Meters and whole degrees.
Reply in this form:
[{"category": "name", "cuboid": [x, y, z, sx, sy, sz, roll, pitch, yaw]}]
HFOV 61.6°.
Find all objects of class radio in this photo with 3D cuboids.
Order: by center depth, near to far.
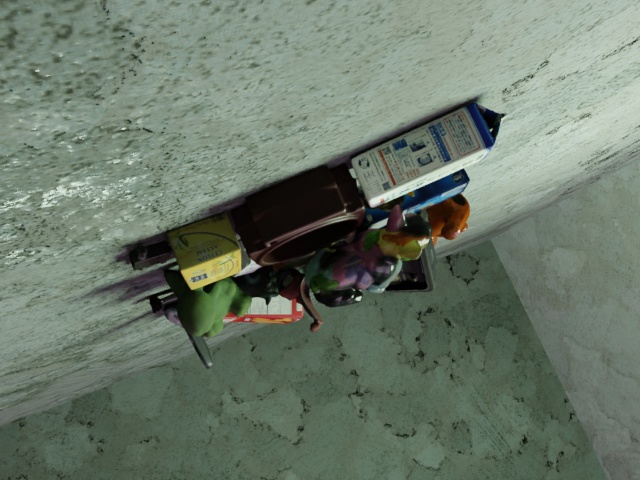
[{"category": "radio", "cuboid": [0.161, 0.023, 1.085, 0.131, 0.073, 0.229, 0, 146, 20]}]

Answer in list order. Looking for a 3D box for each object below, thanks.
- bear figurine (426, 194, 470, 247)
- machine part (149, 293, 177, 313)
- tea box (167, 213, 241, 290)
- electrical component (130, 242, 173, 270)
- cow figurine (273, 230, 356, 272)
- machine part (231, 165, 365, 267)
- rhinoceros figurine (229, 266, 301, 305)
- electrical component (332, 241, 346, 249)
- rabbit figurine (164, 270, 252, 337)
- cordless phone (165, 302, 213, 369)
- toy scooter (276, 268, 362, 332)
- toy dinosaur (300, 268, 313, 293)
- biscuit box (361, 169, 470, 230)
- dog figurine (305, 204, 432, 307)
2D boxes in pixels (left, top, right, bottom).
[{"category": "bear figurine", "cuboid": [0.227, -0.026, 1.153, 0.132, 0.120, 0.196, -34, 169, -46]}, {"category": "machine part", "cuboid": [-0.305, 0.120, 1.187, 0.139, 0.039, 0.084, -19, 177, -30]}, {"category": "tea box", "cuboid": [-0.184, 0.023, 0.875, 0.098, 0.068, 0.169, -21, 170, -11]}, {"category": "electrical component", "cuboid": [-0.263, 0.024, 0.840, 0.063, 0.021, 0.094, -19, 168, -23]}, {"category": "cow figurine", "cuboid": [-0.002, -0.003, 1.078, 0.127, 0.085, 0.195, -4, 157, -44]}, {"category": "machine part", "cuboid": [-0.030, -0.032, 0.876, 0.201, 0.087, 0.201, -21, 170, -2]}, {"category": "rhinoceros figurine", "cuboid": [-0.134, 0.088, 1.138, 0.190, 0.112, 0.073, -13, 127, -13]}, {"category": "electrical component", "cuboid": [0.077, -0.013, 1.151, 0.119, 0.075, 0.047, -5, 168, -1]}, {"category": "rabbit figurine", "cuboid": [-0.215, 0.110, 1.007, 0.121, 0.159, 0.170, -26, -173, 8]}, {"category": "cordless phone", "cuboid": [-0.312, 0.236, 1.341, 0.089, 0.184, 0.146, -23, 170, -24]}, {"category": "toy scooter", "cuboid": [0.010, 0.103, 1.062, 0.184, 0.135, 0.075, -20, 163, 9]}, {"category": "toy dinosaur", "cuboid": [-0.041, 0.078, 1.338, 0.192, 0.131, 0.405, 9, 159, -38]}, {"category": "biscuit box", "cuboid": [0.164, -0.083, 0.967, 0.203, 0.063, 0.059, -24, 167, -1]}, {"category": "dog figurine", "cuboid": [0.085, 0.026, 0.903, 0.191, 0.108, 0.219, -17, 164, -24]}]
